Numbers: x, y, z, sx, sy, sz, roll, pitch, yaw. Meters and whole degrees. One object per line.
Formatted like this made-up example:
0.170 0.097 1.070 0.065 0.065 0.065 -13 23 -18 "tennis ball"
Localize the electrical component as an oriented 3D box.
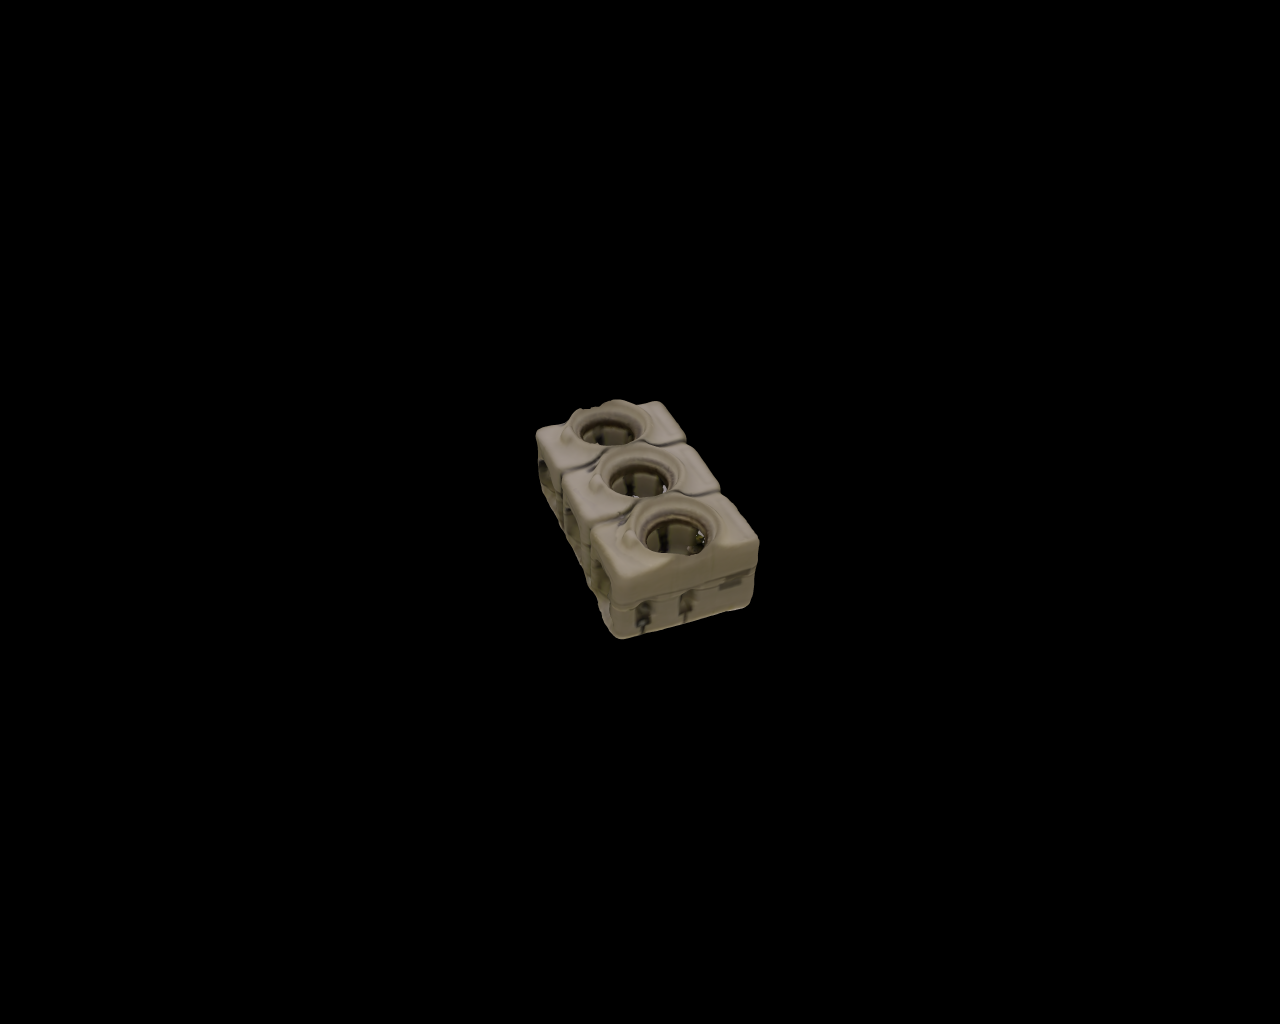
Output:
0.001 -0.003 0.650 0.090 0.061 0.150 -14 42 -16 "electrical component"
